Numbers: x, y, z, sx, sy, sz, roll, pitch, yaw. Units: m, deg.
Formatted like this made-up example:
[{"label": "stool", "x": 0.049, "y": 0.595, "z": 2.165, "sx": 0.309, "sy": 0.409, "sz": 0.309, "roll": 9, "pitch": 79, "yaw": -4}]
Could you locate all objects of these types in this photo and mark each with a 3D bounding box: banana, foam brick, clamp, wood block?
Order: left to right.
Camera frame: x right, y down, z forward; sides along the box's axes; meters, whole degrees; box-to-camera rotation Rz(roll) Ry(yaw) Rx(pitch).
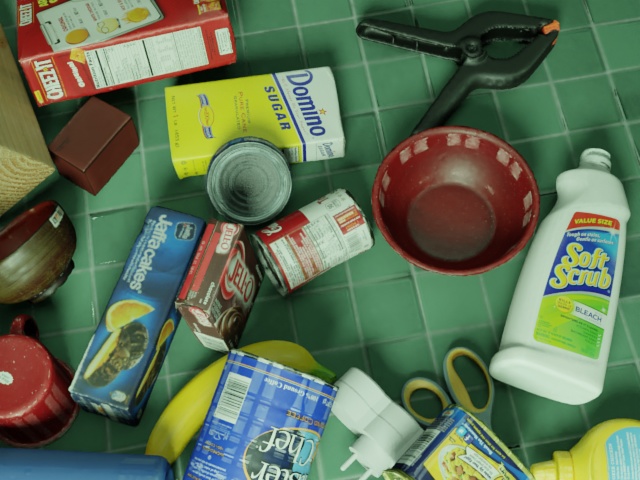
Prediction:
[{"label": "wood block", "x": -0.354, "y": -0.135, "z": 1.071, "sx": 0.091, "sy": 0.090, "sz": 0.206, "roll": -36, "pitch": 61, "yaw": 18}, {"label": "foam brick", "x": -0.231, "y": -0.097, "z": 1.093, "sx": 0.053, "sy": 0.051, "sz": 0.078, "roll": 31, "pitch": 70, "yaw": 17}, {"label": "banana", "x": -0.085, "y": 0.143, "z": 0.983, "sx": 0.197, "sy": 0.037, "sz": 0.070, "roll": -27, "pitch": 67, "yaw": -10}, {"label": "clamp", "x": 0.150, "y": -0.199, "z": 1.131, "sx": 0.210, "sy": 0.036, "sz": 0.165, "roll": -24, "pitch": 66, "yaw": -11}]

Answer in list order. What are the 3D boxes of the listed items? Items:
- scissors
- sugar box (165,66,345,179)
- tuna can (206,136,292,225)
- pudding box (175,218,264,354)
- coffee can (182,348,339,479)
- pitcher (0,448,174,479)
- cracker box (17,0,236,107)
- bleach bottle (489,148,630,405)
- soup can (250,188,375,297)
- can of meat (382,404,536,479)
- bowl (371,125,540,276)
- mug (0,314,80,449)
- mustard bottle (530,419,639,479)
[{"label": "scissors", "x": 0.133, "y": 0.189, "z": 0.952, "sx": 0.096, "sy": 0.016, "sz": 0.202, "roll": -13, "pitch": 57, "yaw": 2}, {"label": "sugar box", "x": -0.067, "y": -0.122, "z": 1.101, "sx": 0.176, "sy": 0.048, "sz": 0.093, "roll": -9, "pitch": 65, "yaw": -1}, {"label": "tuna can", "x": -0.070, "y": -0.058, "z": 1.053, "sx": 0.086, "sy": 0.034, "sz": 0.086, "roll": -1, "pitch": 103, "yaw": -4}, {"label": "pudding box", "x": -0.091, "y": 0.045, "z": 0.987, "sx": 0.039, "sy": 0.113, "sz": 0.090, "roll": 15, "pitch": 67, "yaw": 13}, {"label": "coffee can", "x": -0.054, "y": 0.176, "z": 0.916, "sx": 0.103, "sy": 0.103, "sz": 0.140, "roll": 18, "pitch": 80, "yaw": 10}, {"label": "pitcher", "x": -0.248, "y": 0.245, "z": 0.894, "sx": 0.243, "sy": 0.145, "sz": 0.149, "roll": 0, "pitch": 85, "yaw": -1}, {"label": "cracker box", "x": -0.204, "y": -0.233, "z": 1.124, "sx": 0.213, "sy": 0.072, "sz": 0.164, "roll": -13, "pitch": 46, "yaw": -3}, {"label": "bleach bottle", "x": 0.234, "y": 0.022, "z": 1.008, "sx": 0.102, "sy": 0.068, "sz": 0.250, "roll": 20, "pitch": 65, "yaw": -7}, {"label": "soup can", "x": -0.007, "y": 0.001, "z": 1.029, "sx": 0.102, "sy": 0.068, "sz": 0.068, "roll": -28, "pitch": 67, "yaw": -11}, {"label": "can of meat", "x": 0.117, "y": 0.200, "z": 0.889, "sx": 0.102, "sy": 0.057, "sz": 0.084, "roll": 47, "pitch": 72, "yaw": -4}, {"label": "bowl", "x": 0.130, "y": -0.029, "z": 1.044, "sx": 0.162, "sy": 0.055, "sz": 0.162, "roll": -1, "pitch": 65, "yaw": 2}, {"label": "mug", "x": -0.272, "y": 0.124, "z": 0.976, "sx": 0.093, "sy": 0.081, "sz": 0.117, "roll": -1, "pitch": 65, "yaw": 2}, {"label": "mustard bottle", "x": 0.280, "y": 0.204, "z": 0.927, "sx": 0.191, "sy": 0.058, "sz": 0.096, "roll": 0, "pitch": 74, "yaw": 2}]
